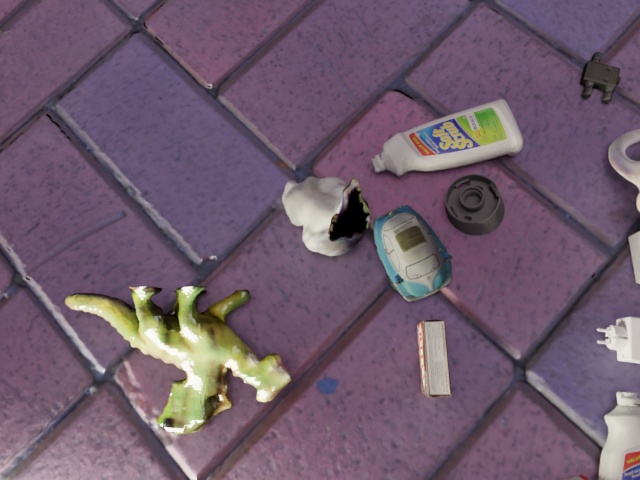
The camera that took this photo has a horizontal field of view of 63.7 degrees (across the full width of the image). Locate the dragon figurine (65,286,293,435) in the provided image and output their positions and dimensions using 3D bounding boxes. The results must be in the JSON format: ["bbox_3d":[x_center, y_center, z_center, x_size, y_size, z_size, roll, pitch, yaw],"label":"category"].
[{"bbox_3d":[-0.238,0.196,0.847,0.409,0.121,0.244,-4,82,14],"label":"dragon figurine"}]

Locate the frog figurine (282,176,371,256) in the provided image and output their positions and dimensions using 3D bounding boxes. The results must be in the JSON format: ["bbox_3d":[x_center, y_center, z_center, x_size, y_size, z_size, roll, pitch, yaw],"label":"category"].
[{"bbox_3d":[0.003,-0.045,0.897,0.160,0.122,0.138,7,83,45],"label":"frog figurine"}]

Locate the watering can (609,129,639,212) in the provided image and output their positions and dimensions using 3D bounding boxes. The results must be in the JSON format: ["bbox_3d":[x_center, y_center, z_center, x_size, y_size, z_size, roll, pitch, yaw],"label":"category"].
[{"bbox_3d":[0.630,-0.100,0.783,0.349,0.101,0.229,12,52,30],"label":"watering can"}]
